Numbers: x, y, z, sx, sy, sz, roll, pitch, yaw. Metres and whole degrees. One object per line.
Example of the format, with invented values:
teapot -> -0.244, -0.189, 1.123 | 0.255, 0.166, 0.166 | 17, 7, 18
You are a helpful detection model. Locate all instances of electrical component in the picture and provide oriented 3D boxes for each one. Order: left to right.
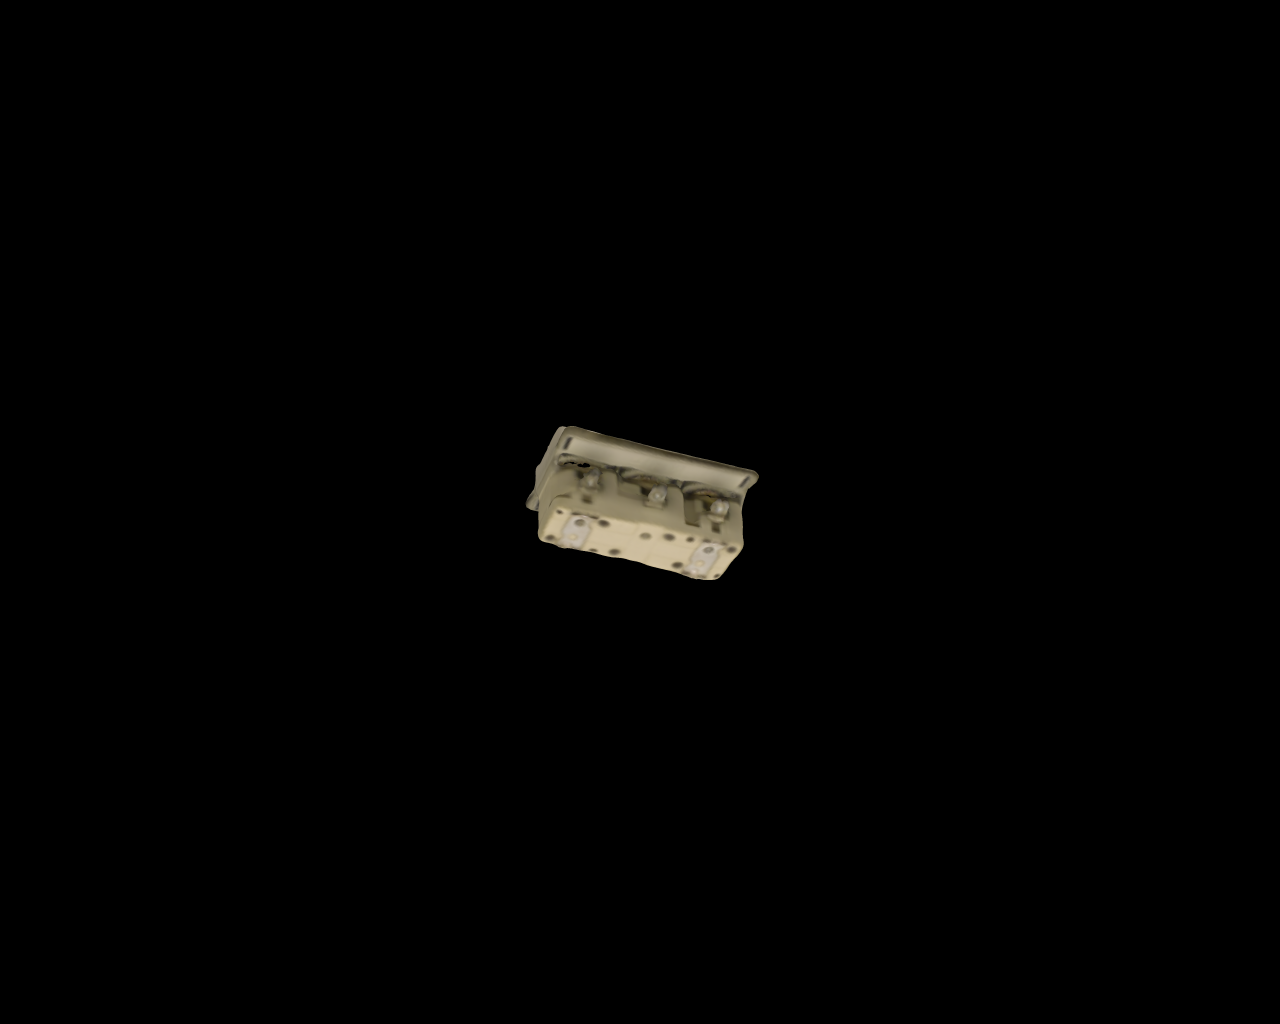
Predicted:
electrical component -> 0.001, -0.003, 0.650 | 0.121, 0.063, 0.078 | 14, -40, -17
